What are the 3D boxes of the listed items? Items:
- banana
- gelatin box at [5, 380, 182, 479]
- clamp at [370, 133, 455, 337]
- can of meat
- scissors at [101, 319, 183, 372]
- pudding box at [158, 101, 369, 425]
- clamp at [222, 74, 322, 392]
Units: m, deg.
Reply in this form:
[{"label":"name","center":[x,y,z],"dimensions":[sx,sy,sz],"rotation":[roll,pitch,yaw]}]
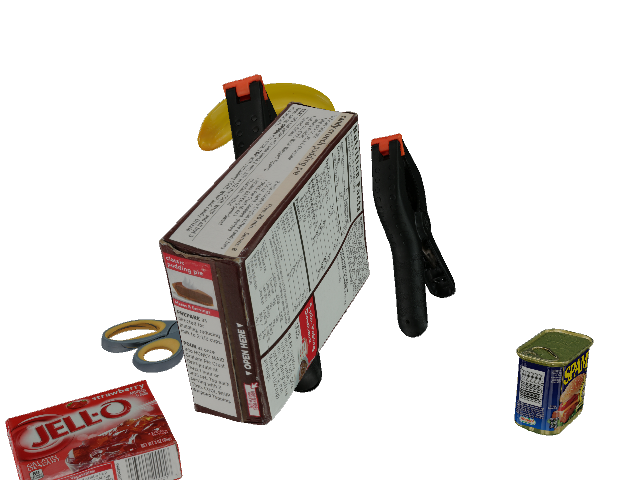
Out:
[{"label":"banana","center":[-0.053,-0.132,1.103],"dimensions":[0.197,0.037,0.070],"rotation":[-12,52,-38]},{"label":"gelatin box","center":[-0.134,0.121,0.628],"dimensions":[0.089,0.030,0.073],"rotation":[-14,27,-19]},{"label":"clamp","center":[0.075,-0.003,0.924],"dimensions":[0.039,0.171,0.120],"rotation":[-15,18,19]},{"label":"can of meat","center":[0.247,0.150,1.137],"dimensions":[0.058,0.084,0.101],"rotation":[12,18,32]},{"label":"scissors","center":[-0.130,0.098,1.136],"dimensions":[0.201,0.016,0.096],"rotation":[-9,31,-26]},{"label":"pudding box","center":[-0.018,0.008,0.449],"dimensions":[0.039,0.090,0.113],"rotation":[10,39,22]},{"label":"clamp","center":[-0.024,-0.012,0.758],"dimensions":[0.036,0.210,0.164],"rotation":[-14,6,11]}]
